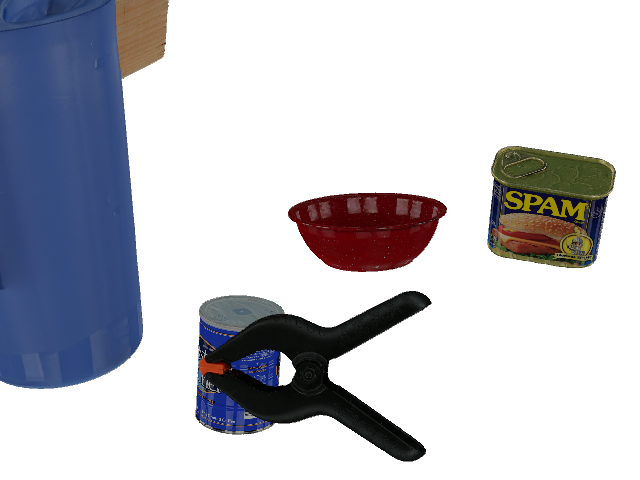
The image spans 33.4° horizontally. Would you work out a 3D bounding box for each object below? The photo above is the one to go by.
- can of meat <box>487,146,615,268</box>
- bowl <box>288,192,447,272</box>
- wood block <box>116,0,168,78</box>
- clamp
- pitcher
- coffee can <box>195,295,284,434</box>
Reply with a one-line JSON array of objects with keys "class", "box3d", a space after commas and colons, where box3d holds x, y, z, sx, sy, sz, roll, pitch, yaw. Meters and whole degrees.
[{"class": "can of meat", "box3d": [0.197, -0.027, 0.926, 0.102, 0.084, 0.057, 10, 40, 14]}, {"class": "bowl", "box3d": [0.049, -0.006, 1.086, 0.162, 0.055, 0.162, -3, 14, 0]}, {"class": "wood block", "box3d": [-0.233, -0.178, 0.924, 0.090, 0.091, 0.205, 30, 42, 21]}, {"class": "clamp", "box3d": [0.000, 0.104, 0.768, 0.171, 0.120, 0.039, -7, -5, 12]}, {"class": "pitcher", "box3d": [-0.185, -0.029, 0.658, 0.149, 0.243, 0.145, -10, 26, -13]}, {"class": "coffee can", "box3d": [-0.099, 0.150, 1.299, 0.103, 0.140, 0.103, 4, 18, -1]}]
